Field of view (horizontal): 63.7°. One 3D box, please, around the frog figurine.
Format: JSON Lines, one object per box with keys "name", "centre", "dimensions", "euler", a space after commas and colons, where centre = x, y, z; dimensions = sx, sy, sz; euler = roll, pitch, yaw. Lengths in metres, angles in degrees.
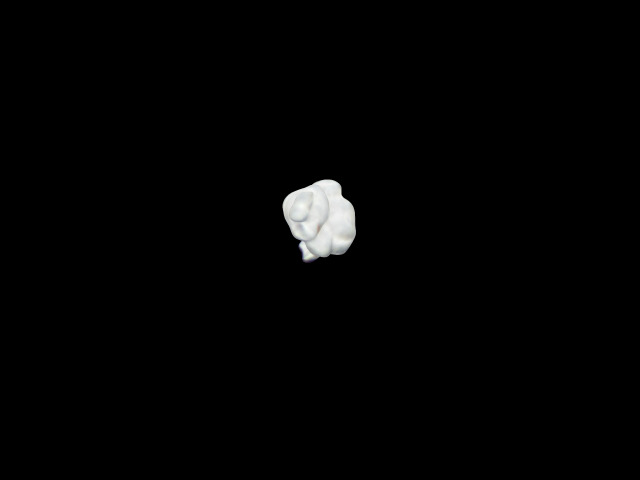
{"name": "frog figurine", "centre": [0.003, -0.043, 0.850], "dimensions": [0.123, 0.140, 0.156], "euler": [14, -24, 6]}
